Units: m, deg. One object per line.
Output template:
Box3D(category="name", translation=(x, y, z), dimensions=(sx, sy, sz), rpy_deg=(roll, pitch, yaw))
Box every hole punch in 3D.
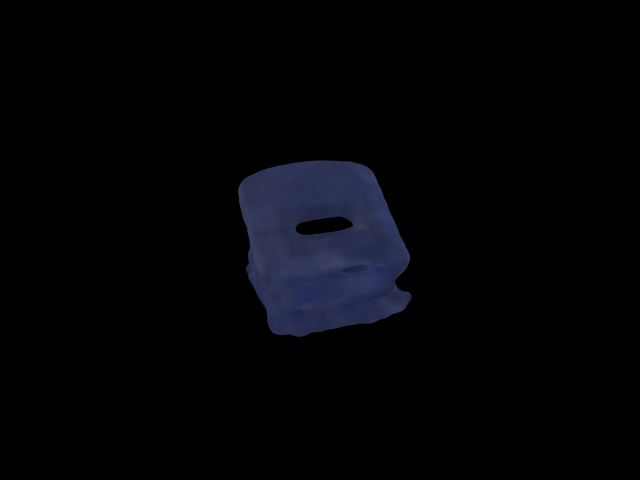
Box3D(category="hole punch", translation=(0.004, 0.001, 0.400), dimensions=(0.109, 0.091, 0.101), rpy_deg=(-9, 30, -16))
